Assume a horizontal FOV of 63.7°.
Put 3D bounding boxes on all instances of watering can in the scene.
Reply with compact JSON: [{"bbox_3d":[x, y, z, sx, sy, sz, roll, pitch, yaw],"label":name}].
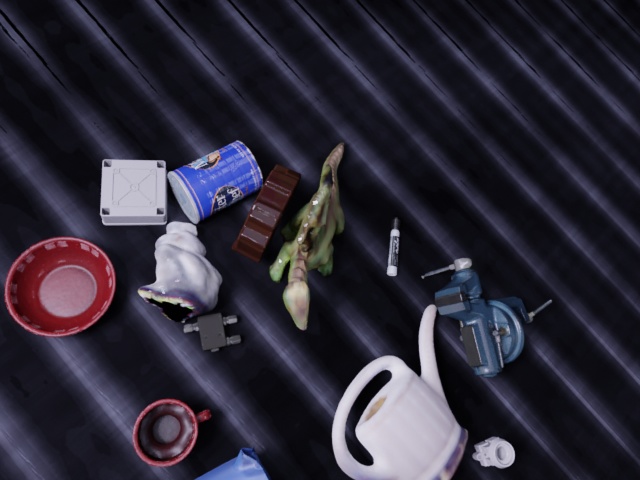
[{"bbox_3d":[0.171,0.289,0.904,0.225,0.102,0.353,47,58,3],"label":"watering can"}]

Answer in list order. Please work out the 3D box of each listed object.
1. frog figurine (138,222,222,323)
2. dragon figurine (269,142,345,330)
[{"bbox_3d":[-0.222,0.045,0.874,0.135,0.122,0.163,39,51,-37],"label":"frog figurine"},{"bbox_3d":[0.003,-0.045,0.902,0.122,0.239,0.417,16,70,-5],"label":"dragon figurine"}]
